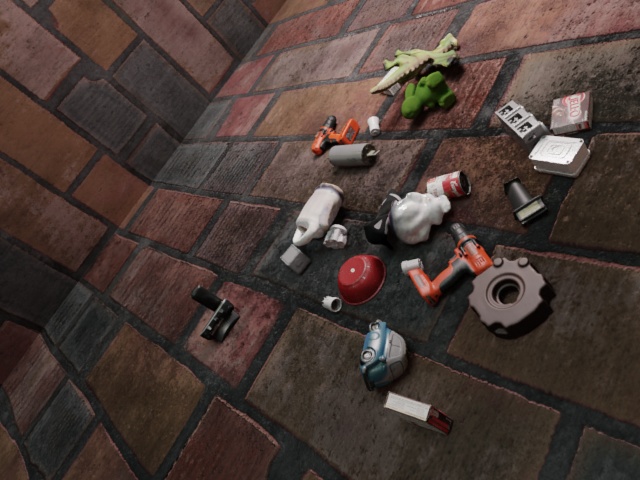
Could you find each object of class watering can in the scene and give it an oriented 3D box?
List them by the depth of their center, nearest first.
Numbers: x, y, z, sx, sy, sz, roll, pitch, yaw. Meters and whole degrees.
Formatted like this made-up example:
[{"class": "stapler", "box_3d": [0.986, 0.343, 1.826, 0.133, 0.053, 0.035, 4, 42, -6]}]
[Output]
[{"class": "watering can", "box_3d": [0.005, -0.082, 1.635, 0.227, 0.103, 0.344, -60, 12, -18]}]

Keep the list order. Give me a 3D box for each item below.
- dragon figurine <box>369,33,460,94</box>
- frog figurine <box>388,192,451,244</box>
[{"class": "dragon figurine", "box_3d": [0.357, -0.610, 1.777, 0.242, 0.120, 0.418, -2, 37, 42]}, {"class": "frog figurine", "box_3d": [0.271, -0.062, 1.384, 0.158, 0.122, 0.138, -12, 81, 29]}]
